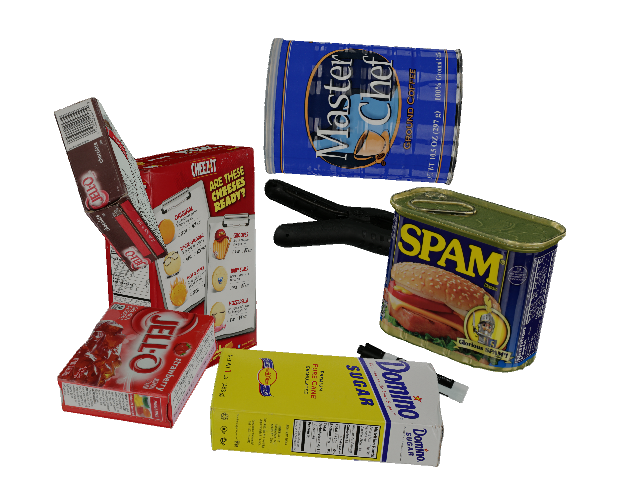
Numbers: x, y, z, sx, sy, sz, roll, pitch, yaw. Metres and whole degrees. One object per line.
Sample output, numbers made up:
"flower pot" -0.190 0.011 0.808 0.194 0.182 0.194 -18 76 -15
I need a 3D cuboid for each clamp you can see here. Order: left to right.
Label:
"clamp" 0.035 -0.013 1.211 0.210 0.036 0.164 14 22 -5

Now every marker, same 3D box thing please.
"marker" 0.094 0.136 1.110 0.121 0.020 0.020 23 5 12

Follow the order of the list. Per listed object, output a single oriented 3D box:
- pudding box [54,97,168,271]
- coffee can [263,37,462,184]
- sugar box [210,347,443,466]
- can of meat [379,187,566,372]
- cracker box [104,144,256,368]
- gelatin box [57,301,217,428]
"pudding box" -0.164 -0.044 0.841 0.039 0.113 0.090 -23 -35 0
"coffee can" 0.032 -0.097 0.808 0.140 0.103 0.103 4 0 2
"sugar box" 0.005 0.129 0.839 0.176 0.048 0.093 2 26 0
"can of meat" 0.087 0.023 0.636 0.102 0.084 0.057 20 23 33
"cracker box" -0.136 0.021 1.057 0.072 0.214 0.163 7 15 31
"gelatin box" -0.113 0.076 0.676 0.073 0.030 0.089 7 31 13
